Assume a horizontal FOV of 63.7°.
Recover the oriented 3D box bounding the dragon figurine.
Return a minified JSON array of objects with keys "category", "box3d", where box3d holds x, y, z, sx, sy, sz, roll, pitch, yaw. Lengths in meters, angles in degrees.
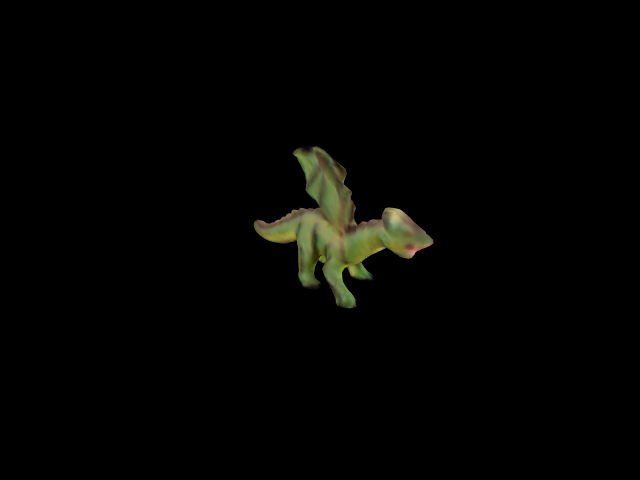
[{"category":"dragon figurine","box3d":[0.003,-0.043,0.850,0.123,0.238,0.414,-26,39,-38]}]
